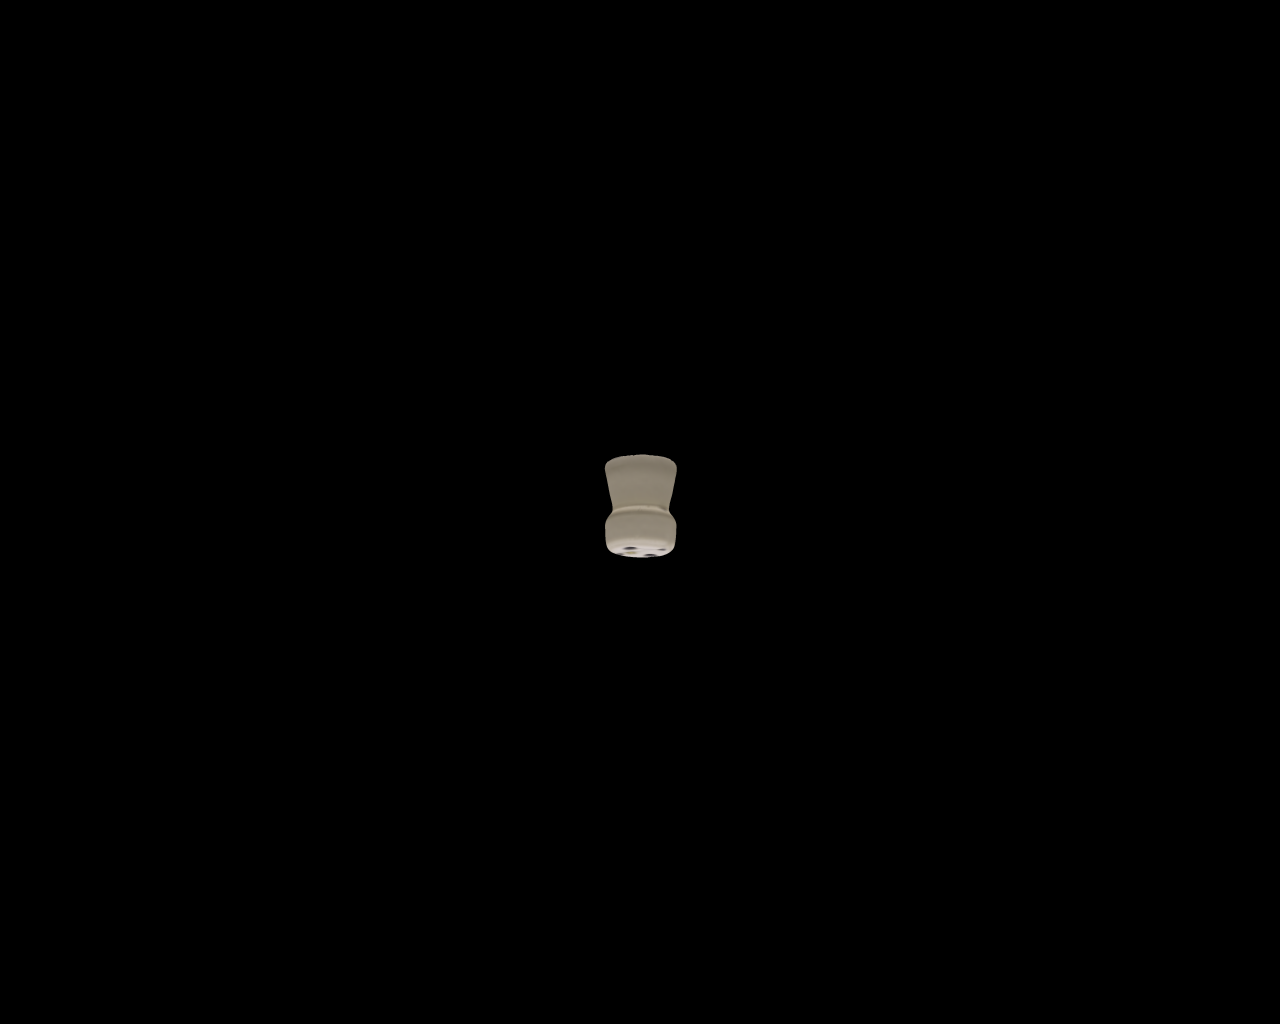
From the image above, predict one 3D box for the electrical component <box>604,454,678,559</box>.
[{"bbox_3d":[0.001,-0.003,0.650,0.045,0.055,0.045,0,-14,0],"label":"electrical component"}]
